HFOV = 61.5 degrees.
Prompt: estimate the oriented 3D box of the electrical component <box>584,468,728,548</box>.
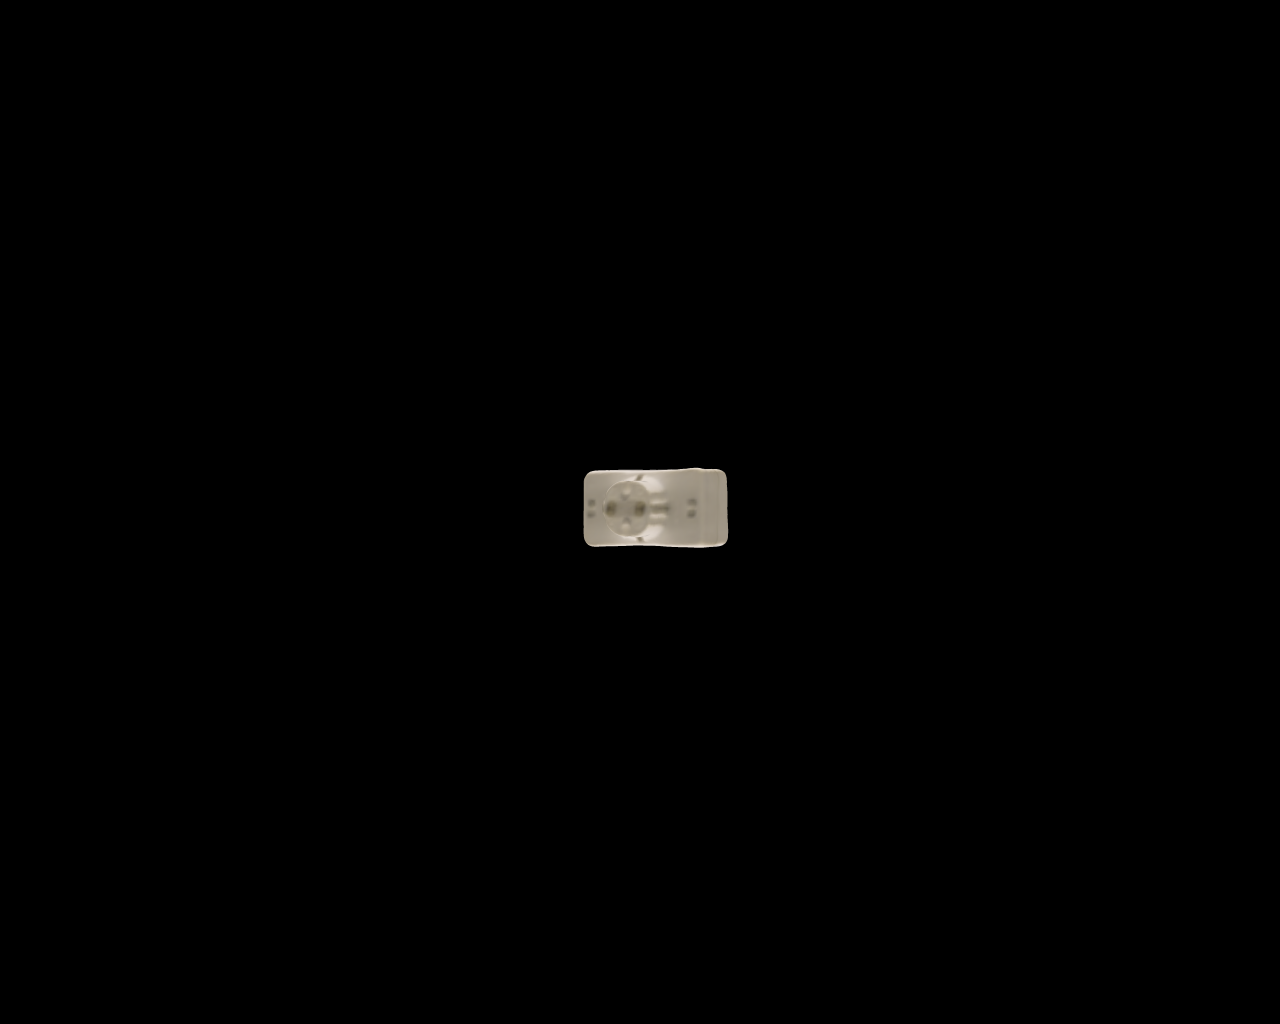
[{"bbox_3d":[0.001,-0.003,0.650,0.083,0.047,0.076,0,0,28],"label":"electrical component"}]
